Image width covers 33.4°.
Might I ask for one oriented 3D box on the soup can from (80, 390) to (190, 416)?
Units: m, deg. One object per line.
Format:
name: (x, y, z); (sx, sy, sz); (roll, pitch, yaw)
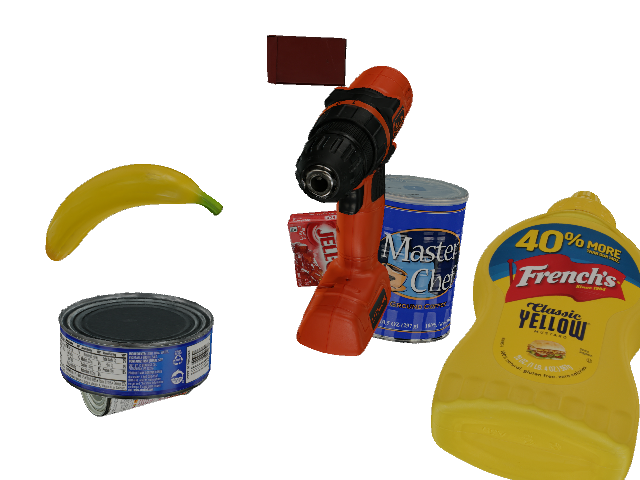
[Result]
soup can: (-0.189, 0.137, 1.096); (0.102, 0.068, 0.069); (-11, 6, -37)

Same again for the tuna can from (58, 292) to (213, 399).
tuna can: (-0.103, 0.058, 0.601); (0.086, 0.034, 0.086); (3, 15, -1)

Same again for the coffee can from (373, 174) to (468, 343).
coffee can: (0.082, 0.016, 1.027); (0.103, 0.140, 0.103); (5, 14, -2)

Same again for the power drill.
power drill: (0.021, -0.015, 0.757); (0.057, 0.188, 0.184); (13, 30, 13)

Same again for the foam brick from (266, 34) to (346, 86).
foam brick: (-0.015, -0.192, 1.143); (0.078, 0.051, 0.053); (0, 12, -13)

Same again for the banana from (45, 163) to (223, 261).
banana: (-0.185, -0.029, 0.961); (0.198, 0.069, 0.037); (-14, 17, 28)

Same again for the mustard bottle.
mustard bottle: (0.127, 0.038, 0.566); (0.096, 0.058, 0.191); (10, 43, 17)

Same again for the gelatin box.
gelatin box: (0.004, 0.010, 1.252); (0.073, 0.089, 0.030); (-3, 28, 8)
